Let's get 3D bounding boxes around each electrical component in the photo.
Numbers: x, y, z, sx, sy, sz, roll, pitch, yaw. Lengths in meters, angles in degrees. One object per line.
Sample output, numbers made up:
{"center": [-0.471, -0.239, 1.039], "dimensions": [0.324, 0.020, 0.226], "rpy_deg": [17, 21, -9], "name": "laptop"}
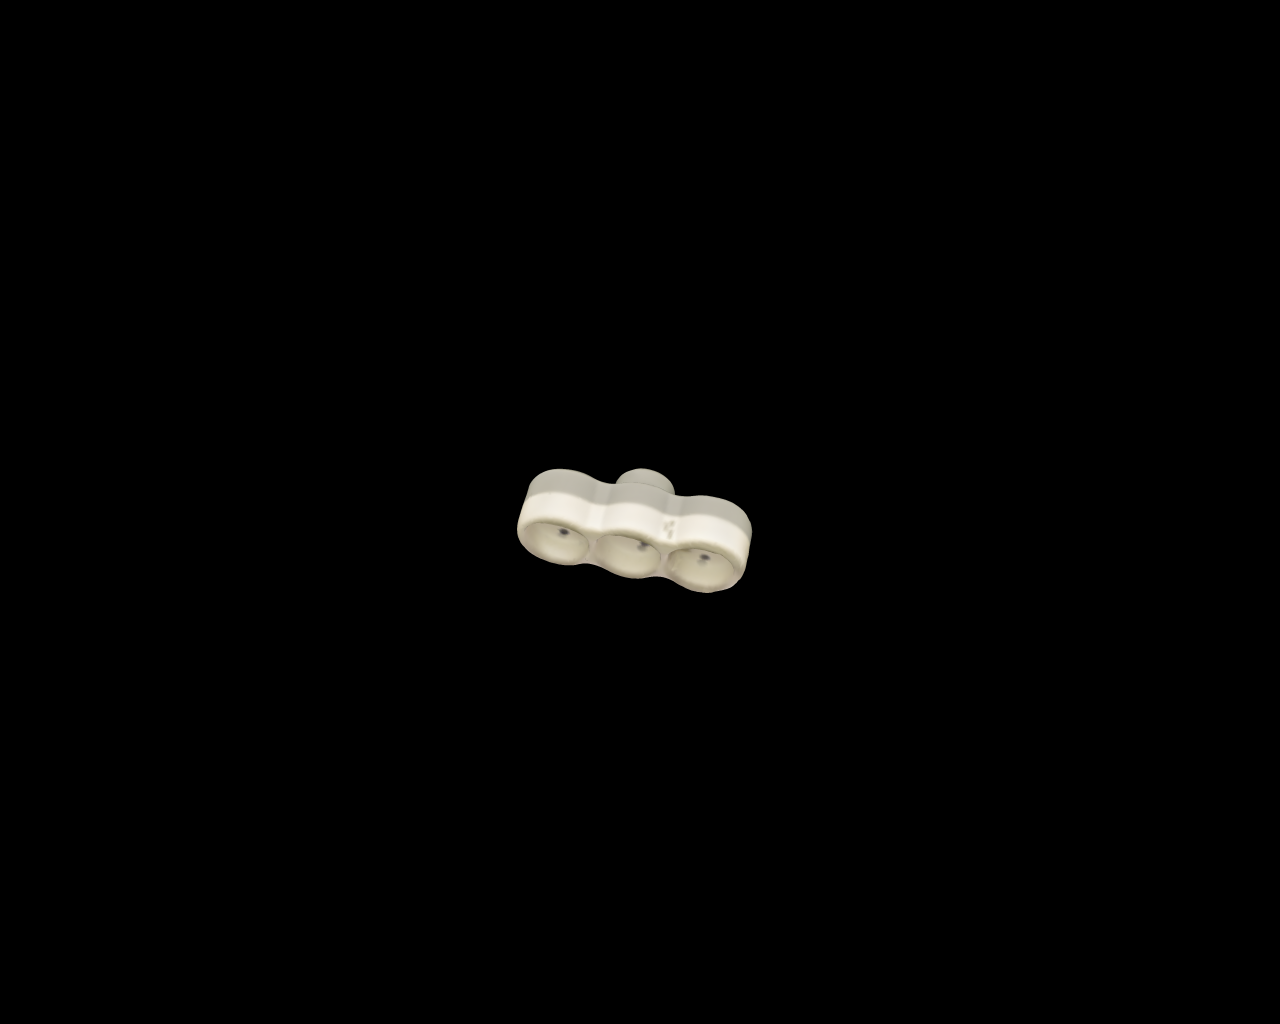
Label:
{"center": [0.001, -0.003, 0.650], "dimensions": [0.138, 0.074, 0.052], "rpy_deg": [10, -36, 8], "name": "electrical component"}
